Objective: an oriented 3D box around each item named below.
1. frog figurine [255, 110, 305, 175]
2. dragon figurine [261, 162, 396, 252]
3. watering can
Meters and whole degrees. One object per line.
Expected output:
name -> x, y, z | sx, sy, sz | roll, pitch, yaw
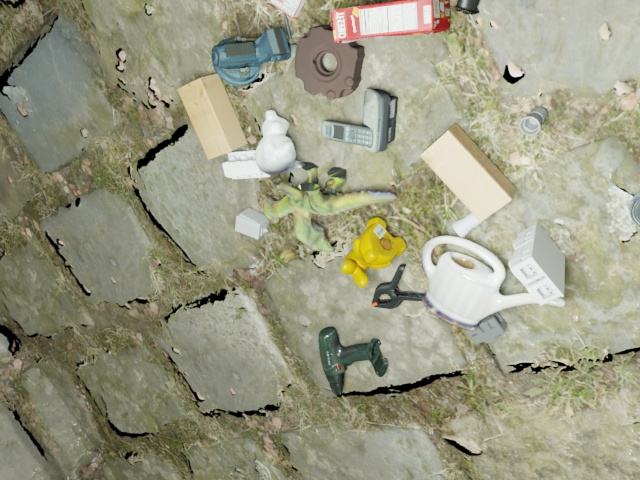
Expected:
frog figurine -> -0.121, -0.256, 1.347 | 0.123, 0.157, 0.138 | -25, 21, -18
dragon figurine -> 0.004, -0.070, 1.396 | 0.412, 0.237, 0.124 | 18, 42, 24
watering can -> 0.391, 0.130, 1.261 | 0.351, 0.219, 0.105 | 32, 35, 25
